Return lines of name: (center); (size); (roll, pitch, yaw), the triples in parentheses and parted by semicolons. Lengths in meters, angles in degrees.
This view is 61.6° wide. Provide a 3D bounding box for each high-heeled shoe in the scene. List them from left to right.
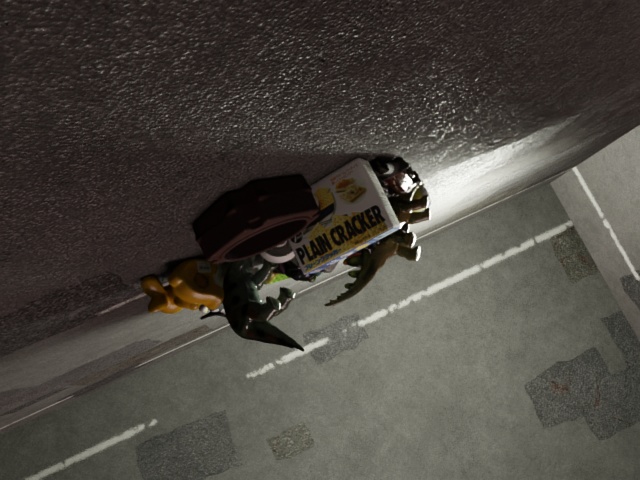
high-heeled shoe: (-0.269, 0.149, 1.524); (0.145, 0.086, 0.248); (-23, 153, -33)

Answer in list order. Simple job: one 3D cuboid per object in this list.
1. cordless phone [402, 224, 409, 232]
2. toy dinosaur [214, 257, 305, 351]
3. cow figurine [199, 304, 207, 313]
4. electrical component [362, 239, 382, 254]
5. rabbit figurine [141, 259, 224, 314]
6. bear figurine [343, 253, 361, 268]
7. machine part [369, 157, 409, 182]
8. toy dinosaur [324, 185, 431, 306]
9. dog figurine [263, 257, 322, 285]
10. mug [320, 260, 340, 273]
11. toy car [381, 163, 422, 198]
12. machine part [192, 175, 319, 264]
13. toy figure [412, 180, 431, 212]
cordless phone: (0.178, -0.068, 1.609); (0.147, 0.088, 0.184); (-4, -163, -8)
toy dinosaur: (-0.166, 0.147, 1.248); (0.131, 0.405, 0.192); (21, 119, -36)
cow figurine: (-0.305, 0.164, 1.668); (0.098, 0.068, 0.167); (-38, 166, 32)
electrical component: (0.077, -0.039, 1.315); (0.058, 0.134, 0.114); (-48, 140, -17)
rabbit figurine: (-0.326, 0.126, 1.235); (0.162, 0.122, 0.173); (-7, 161, -47)
bear figurine: (0.117, 0.037, 1.701); (0.120, 0.132, 0.195); (-13, 136, 0)
machine part: (0.143, -0.154, 1.171); (0.084, 0.039, 0.139); (-21, 175, 28)
toy dinosaur: (0.161, -0.002, 1.392); (0.199, 0.104, 0.471); (6, -135, 28)
dog figurine: (-0.079, 0.064, 1.387); (0.108, 0.192, 0.219); (-27, 157, -30)
mug: (0.008, 0.017, 1.251); (0.109, 0.107, 0.081); (23, 166, -31)
toy car: (0.201, -0.142, 1.338); (0.089, 0.053, 0.202); (-24, 172, 14)
machine part: (-0.116, -0.034, 1.005); (0.201, 0.087, 0.201); (-14, 164, -47)
toy figure: (0.286, -0.116, 1.612); (0.089, 0.082, 0.180); (-28, 172, 7)
